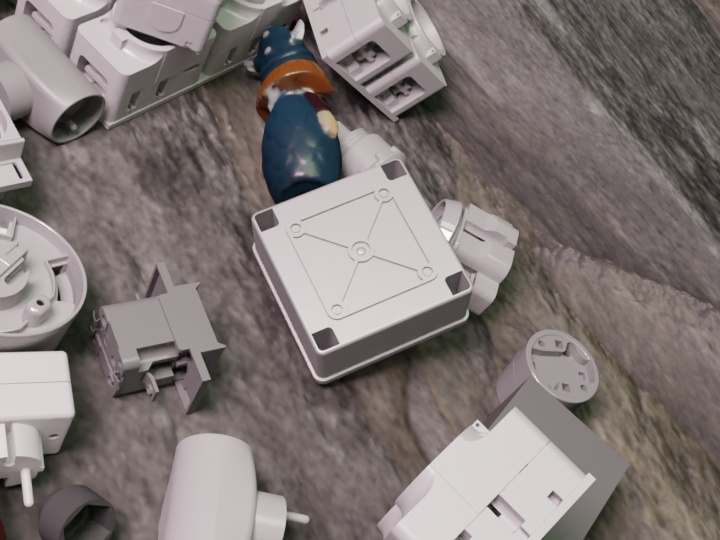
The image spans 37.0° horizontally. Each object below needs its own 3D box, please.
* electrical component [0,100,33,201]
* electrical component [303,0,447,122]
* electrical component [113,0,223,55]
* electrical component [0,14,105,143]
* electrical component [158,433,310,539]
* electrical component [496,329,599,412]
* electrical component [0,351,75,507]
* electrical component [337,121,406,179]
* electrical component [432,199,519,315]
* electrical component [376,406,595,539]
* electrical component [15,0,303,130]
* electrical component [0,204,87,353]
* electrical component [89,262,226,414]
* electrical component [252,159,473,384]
[{"bbox_3d":[-0.262,-0.059,0.609,0.121,0.063,0.078,-18,66,-37],"label":"electrical component"},{"bbox_3d":[0.001,-0.224,0.844,0.105,0.060,0.186,32,35,-53],"label":"electrical component"},{"bbox_3d":[-0.119,-0.203,0.712,0.062,0.061,0.096,17,50,-16],"label":"electrical component"},{"bbox_3d":[-0.219,-0.117,0.690,0.077,0.043,0.079,47,48,11],"label":"electrical component"},{"bbox_3d":[-0.065,0.136,0.578,0.079,0.044,0.077,16,50,-17],"label":"electrical component"},{"bbox_3d":[0.125,0.075,0.724,0.055,0.047,0.055,14,51,-18],"label":"electrical component"},{"bbox_3d":[-0.183,0.086,0.551,0.066,0.047,0.076,1,56,-28],"label":"electrical component"},{"bbox_3d":[-0.001,-0.082,0.781,0.048,0.048,0.062,-28,65,-40],"label":"electrical component"},{"bbox_3d":[0.071,-0.014,0.758,0.057,0.058,0.078,29,48,-10],"label":"electrical component"},{"bbox_3d":[0.019,0.157,0.531,0.186,0.105,0.060,-40,77,-23],"label":"electrical component"},{"bbox_3d":[-0.140,-0.190,0.776,0.105,0.060,0.186,45,48,9],"label":"electrical component"},{"bbox_3d":[-0.202,0.008,0.588,0.099,0.064,0.099,15,50,-18],"label":"electrical component"},{"bbox_3d":[-0.119,0.041,0.623,0.064,0.042,0.081,-10,61,-31],"label":"electrical component"},{"bbox_3d":[0.000,0.000,0.684,0.109,0.056,0.108,-22,66,-12],"label":"electrical component"}]
